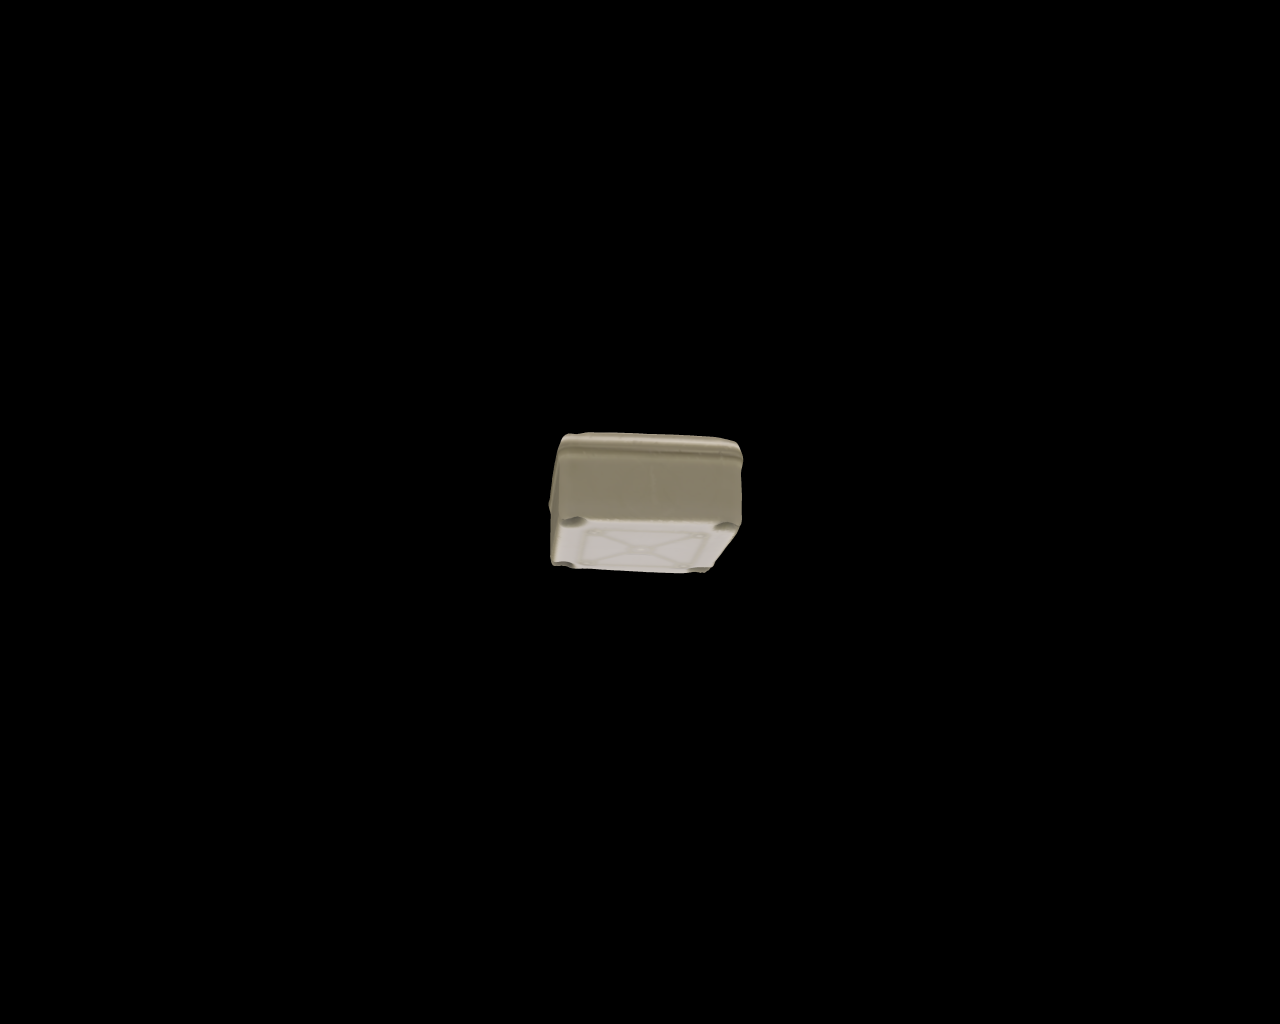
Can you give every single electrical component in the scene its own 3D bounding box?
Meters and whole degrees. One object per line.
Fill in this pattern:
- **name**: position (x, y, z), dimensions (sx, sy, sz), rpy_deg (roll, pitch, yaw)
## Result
- **electrical component**: position (0.001, -0.003, 0.650), dimensions (0.109, 0.056, 0.108), rpy_deg (2, -19, -7)
